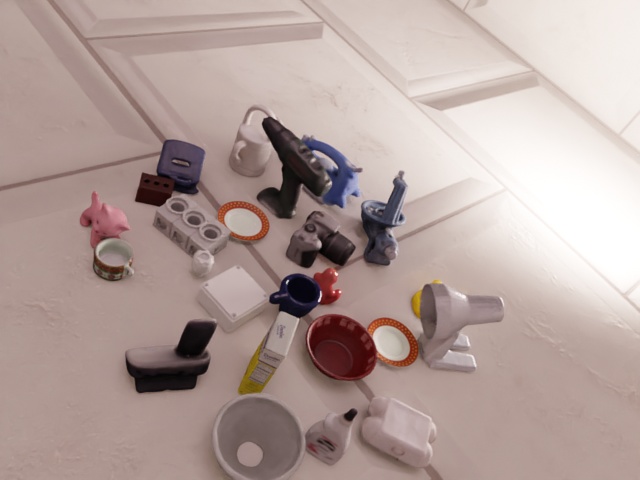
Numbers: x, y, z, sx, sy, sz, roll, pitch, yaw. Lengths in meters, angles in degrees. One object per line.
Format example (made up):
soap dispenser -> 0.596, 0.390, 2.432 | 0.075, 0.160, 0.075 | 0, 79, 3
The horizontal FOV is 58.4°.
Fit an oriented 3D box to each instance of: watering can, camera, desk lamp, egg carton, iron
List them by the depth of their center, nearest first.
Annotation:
egg carton -> 0.155, 0.379, 1.127 | 0.150, 0.069, 0.107 | 27, 43, -1
desk lamp -> 0.296, 0.189, 1.273 | 0.204, 0.213, 0.118 | 10, 46, -19
camera -> 0.013, 0.005, 1.386 | 0.136, 0.100, 0.143 | 35, 43, 7
watering can -> -0.164, -0.271, 1.490 | 0.101, 0.194, 0.173 | 23, 43, -5
iron -> 0.003, -0.208, 1.554 | 0.258, 0.141, 0.119 | 39, 44, 12

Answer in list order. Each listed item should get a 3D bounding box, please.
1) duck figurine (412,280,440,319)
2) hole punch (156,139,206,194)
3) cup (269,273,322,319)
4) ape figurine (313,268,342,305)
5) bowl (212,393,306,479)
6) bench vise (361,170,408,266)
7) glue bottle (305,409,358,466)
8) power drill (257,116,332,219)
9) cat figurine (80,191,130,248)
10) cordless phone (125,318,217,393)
duck figurine -> 0.274, 0.143, 1.400 | 0.077, 0.086, 0.104 | 26, 43, -2
hole punch -> -0.336, -0.178, 1.388 | 0.109, 0.091, 0.101 | 13, 45, -15
cup -> -0.064, 0.135, 1.228 | 0.118, 0.095, 0.091 | -9, 54, -33
ape figurine -> 0.014, 0.100, 1.304 | 0.076, 0.092, 0.077 | -15, 58, -36
bowl -> -0.114, 0.360, 1.003 | 0.168, 0.074, 0.167 | 14, 45, -14
bench vise -> 0.182, -0.053, 1.440 | 0.122, 0.219, 0.207 | -5, 52, -30
glue bottle -> 0.028, 0.341, 1.021 | 0.078, 0.173, 0.037 | 29, 43, 2
power drill -> -0.082, -0.164, 1.419 | 0.229, 0.208, 0.076 | 40, 44, 12
cat figurine -> -0.445, -0.046, 1.188 | 0.067, 0.117, 0.127 | -18, 59, -37
cordless phone -> -0.260, 0.187, 1.012 | 0.148, 0.185, 0.094 | -2, 50, -28
